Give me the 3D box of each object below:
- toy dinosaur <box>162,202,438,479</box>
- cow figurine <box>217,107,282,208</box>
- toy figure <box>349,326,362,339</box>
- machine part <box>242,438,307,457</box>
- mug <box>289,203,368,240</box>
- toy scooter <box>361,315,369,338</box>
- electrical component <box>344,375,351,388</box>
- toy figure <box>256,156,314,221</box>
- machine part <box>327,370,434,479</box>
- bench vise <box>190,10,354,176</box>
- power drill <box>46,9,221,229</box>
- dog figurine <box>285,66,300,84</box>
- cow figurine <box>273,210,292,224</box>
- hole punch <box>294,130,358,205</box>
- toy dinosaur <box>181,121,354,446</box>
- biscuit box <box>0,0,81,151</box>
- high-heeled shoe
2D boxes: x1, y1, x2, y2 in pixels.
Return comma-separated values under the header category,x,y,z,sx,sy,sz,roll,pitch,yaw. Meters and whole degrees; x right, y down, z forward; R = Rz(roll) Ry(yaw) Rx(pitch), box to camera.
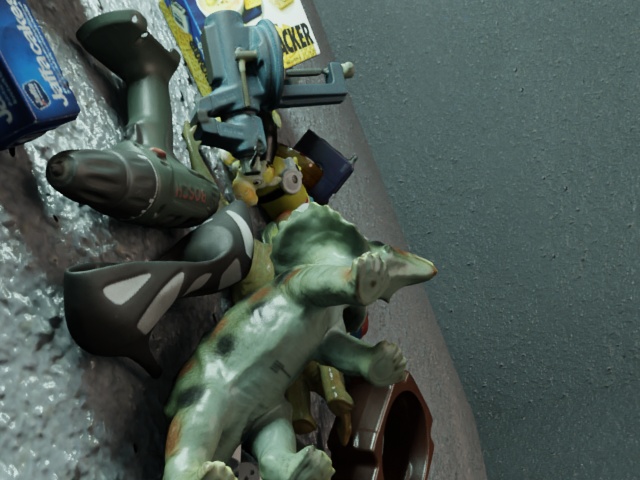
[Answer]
category,x,y,z,sx,sy,sz,roll,pitch,yaw
toy dinosaur,-0.051,0.109,0.462,0.192,0.405,0.131,11,-40,58
cow figurine,-0.095,-0.131,0.798,0.068,0.098,0.167,51,23,-67
toy figure,0.041,0.103,0.799,0.064,0.058,0.154,19,-79,63
machine part,-0.044,0.226,0.574,0.039,0.084,0.138,-60,152,-17
mug,-0.001,-0.002,0.719,0.107,0.081,0.109,42,8,32
toy scooter,0.032,0.125,0.980,0.183,0.075,0.135,63,17,-18
electrical component,0.064,0.257,0.960,0.134,0.058,0.114,-87,156,-54
toy figure,-0.055,-0.057,0.889,0.082,0.089,0.179,-111,180,-45
machine part,0.099,0.318,0.836,0.201,0.087,0.201,63,38,-31
bench vise,-0.058,-0.201,0.729,0.129,0.241,0.223,139,-62,-64
power drill,-0.176,-0.111,0.515,0.232,0.086,0.207,33,36,-69
dog figurine,-0.108,-0.346,1.025,0.191,0.108,0.219,51,20,-45
cow figurine,-0.030,0.049,0.840,0.127,0.086,0.194,-36,111,-76
hole punch,-0.009,-0.138,1.041,0.116,0.142,0.092,42,7,16
toy dinosaur,-0.059,0.073,0.678,0.199,0.105,0.470,-94,160,-69
biscuit box,-0.244,-0.163,0.362,0.059,0.063,0.202,-65,133,-68
high-heeled shoe,-0.131,0.005,0.476,0.249,0.086,0.145,-73,157,-44
